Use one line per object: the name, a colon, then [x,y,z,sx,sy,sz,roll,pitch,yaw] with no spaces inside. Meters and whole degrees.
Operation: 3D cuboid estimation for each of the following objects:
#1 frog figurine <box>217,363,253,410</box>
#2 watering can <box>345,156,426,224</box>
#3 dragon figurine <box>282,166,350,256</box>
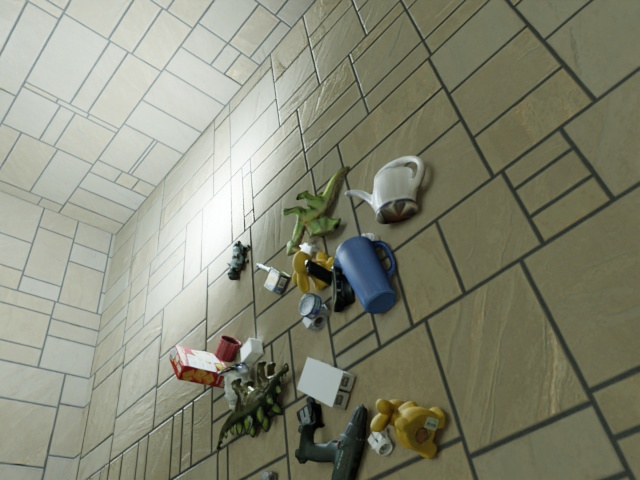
frog figurine: [-0.311,0.555,1.959,0.136,0.160,0.123,-26,-6,27]
watering can: [0.216,-0.150,1.733,0.103,0.229,0.343,27,-40,-35]
dragon figurine: [0.006,-0.100,1.978,0.120,0.409,0.247,42,6,-46]
